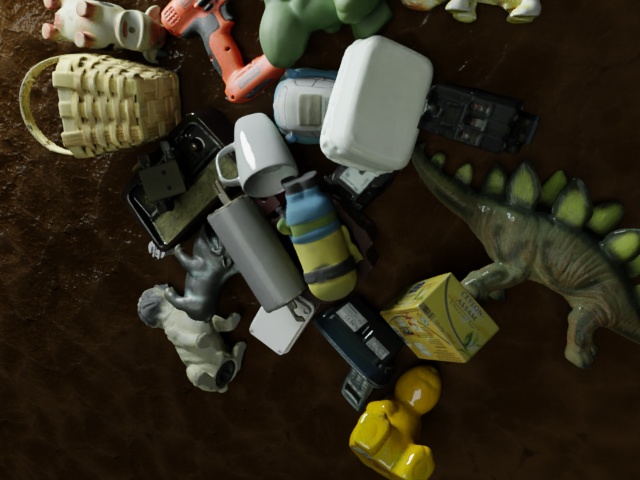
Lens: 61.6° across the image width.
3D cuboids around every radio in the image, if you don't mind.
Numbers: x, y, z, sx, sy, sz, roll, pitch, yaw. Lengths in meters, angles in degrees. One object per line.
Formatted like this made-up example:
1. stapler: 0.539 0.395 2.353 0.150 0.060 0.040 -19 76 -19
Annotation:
1. radio: -0.214 -0.097 0.874 0.229 0.073 0.131 -39 90 27

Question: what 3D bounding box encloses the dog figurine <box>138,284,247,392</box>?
1. dog figurine: -0.243 0.180 0.974 0.191 0.121 0.172 16 109 32

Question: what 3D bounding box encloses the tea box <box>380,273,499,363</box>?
1. tea box: 0.156 0.109 0.739 0.068 0.169 0.098 -41 90 -15

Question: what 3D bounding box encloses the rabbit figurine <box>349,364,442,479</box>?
1. rabbit figurine: 0.131 0.273 0.822 0.122 0.173 0.162 29 159 12

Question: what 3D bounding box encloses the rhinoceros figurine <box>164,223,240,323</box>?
1. rhinoceros figurine: -0.179 0.040 0.881 0.112 0.073 0.190 22 92 28

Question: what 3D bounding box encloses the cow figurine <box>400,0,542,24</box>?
1. cow figurine: 0.184 -0.316 0.646 0.168 0.068 0.098 12 105 15

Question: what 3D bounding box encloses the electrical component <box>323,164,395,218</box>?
1. electrical component: 0.067 -0.100 0.759 0.075 0.047 0.119 38 78 9

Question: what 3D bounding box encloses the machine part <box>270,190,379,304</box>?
1. machine part: 0.004 0.008 0.831 0.180 0.056 0.179 7 110 20

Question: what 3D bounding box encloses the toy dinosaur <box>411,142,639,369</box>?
1. toy dinosaur: 0.276 0.005 0.698 0.472 0.105 0.198 34 109 15

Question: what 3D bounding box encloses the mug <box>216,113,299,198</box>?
1. mug: -0.095 -0.122 0.770 0.110 0.080 0.107 -17 66 0

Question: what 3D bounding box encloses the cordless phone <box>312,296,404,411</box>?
1. cordless phone: 0.047 0.192 0.864 0.147 0.089 0.184 44 147 22

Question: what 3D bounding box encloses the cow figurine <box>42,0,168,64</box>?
1. cow figurine: -0.322 -0.327 0.832 0.195 0.127 0.085 21 113 30

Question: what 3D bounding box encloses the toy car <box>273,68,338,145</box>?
1. toy car: -0.002 -0.180 0.747 0.162 0.103 0.109 10 111 21

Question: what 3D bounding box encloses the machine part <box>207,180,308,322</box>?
1. machine part: -0.092 0.019 0.799 0.079 0.079 0.243 -29 97 27

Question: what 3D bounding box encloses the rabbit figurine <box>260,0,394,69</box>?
1. rabbit figurine: -0.017 -0.304 0.693 0.170 0.121 0.159 -33 89 18

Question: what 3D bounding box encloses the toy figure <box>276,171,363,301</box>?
1. toy figure: -0.005 -0.001 0.746 0.082 0.089 0.180 -8 112 29

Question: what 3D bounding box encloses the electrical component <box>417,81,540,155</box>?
1. electrical component: 0.201 -0.152 0.666 0.134 0.115 0.058 20 117 15

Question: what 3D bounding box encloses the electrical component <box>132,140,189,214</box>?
1. electrical component: -0.245 -0.093 0.827 0.078 0.045 0.102 -24 100 -1
